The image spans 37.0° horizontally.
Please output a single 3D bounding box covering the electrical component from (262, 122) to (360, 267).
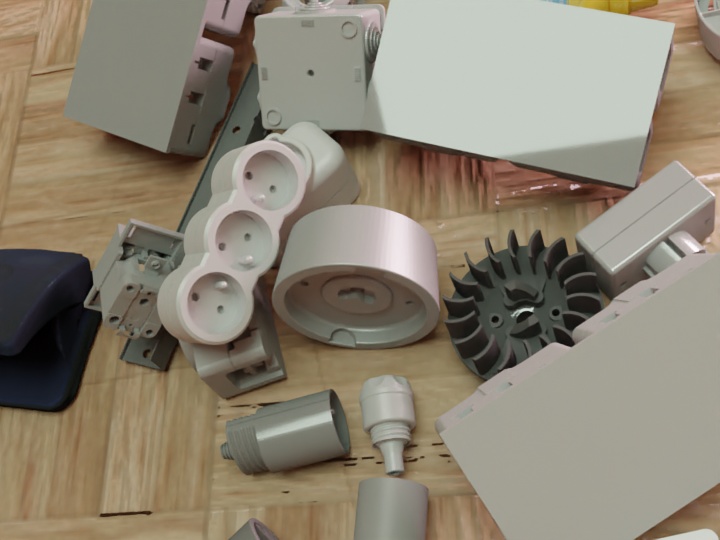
[{"bbox_3d":[-0.053,-0.057,0.773,0.095,0.059,0.054,-43,60,-7],"label":"electrical component"}]

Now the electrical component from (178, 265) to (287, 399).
[{"bbox_3d":[-0.092,0.037,0.742,0.056,0.050,0.089,-20,59,6],"label":"electrical component"}]

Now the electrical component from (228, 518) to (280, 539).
[{"bbox_3d":[-0.067,0.188,0.655,0.047,0.055,0.055,-40,59,-1],"label":"electrical component"}]

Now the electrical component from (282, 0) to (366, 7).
[{"bbox_3d":[-0.028,-0.205,0.844,0.058,0.057,0.078,16,69,24],"label":"electrical component"}]

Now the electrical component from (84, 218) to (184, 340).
[{"bbox_3d":[-0.154,0.009,0.739,0.081,0.042,0.063,-55,34,29],"label":"electrical component"}]

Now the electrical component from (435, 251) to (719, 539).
[{"bbox_3d":[0.148,0.082,0.612,0.186,0.060,0.105,-33,92,-2],"label":"electrical component"}]

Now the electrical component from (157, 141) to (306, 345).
[{"bbox_3d":[-0.091,-0.017,0.708,0.074,0.052,0.138,-3,61,61],"label":"electrical component"}]

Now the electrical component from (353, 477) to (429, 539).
[{"bbox_3d":[0.017,0.170,0.644,0.043,0.043,0.081,-2,63,16],"label":"electrical component"}]

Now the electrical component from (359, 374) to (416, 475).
[{"bbox_3d":[0.019,0.100,0.685,0.035,0.035,0.061,-12,62,11],"label":"electrical component"}]

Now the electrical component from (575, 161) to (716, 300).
[{"bbox_3d":[0.194,-0.011,0.681,0.083,0.047,0.075,-36,59,-3],"label":"electrical component"}]

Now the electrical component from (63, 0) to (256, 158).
[{"bbox_3d":[-0.148,-0.191,0.834,0.105,0.060,0.186,21,99,25],"label":"electrical component"}]

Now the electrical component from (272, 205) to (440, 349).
[{"bbox_3d":[0.000,0.000,0.703,0.108,0.108,0.060,-3,57,15],"label":"electrical component"}]

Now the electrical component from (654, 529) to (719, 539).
[{"bbox_3d":[0.211,0.225,0.546,0.105,0.060,0.186,-15,60,9],"label":"electrical component"}]

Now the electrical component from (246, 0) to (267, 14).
[{"bbox_3d":[-0.096,-0.274,0.897,0.061,0.061,0.096,21,71,25],"label":"electrical component"}]

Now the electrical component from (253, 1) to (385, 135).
[{"bbox_3d":[-0.028,-0.148,0.792,0.100,0.048,0.099,3,109,19],"label":"electrical component"}]

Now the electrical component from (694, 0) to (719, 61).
[{"bbox_3d":[0.280,-0.187,0.736,0.099,0.064,0.099,-7,62,14],"label":"electrical component"}]

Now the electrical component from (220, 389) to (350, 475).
[{"bbox_3d":[-0.051,0.108,0.697,0.081,0.043,0.043,-16,60,8],"label":"electrical component"}]

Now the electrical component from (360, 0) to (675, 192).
[{"bbox_3d":[0.107,-0.124,0.730,0.186,0.060,0.105,14,93,16],"label":"electrical component"}]
